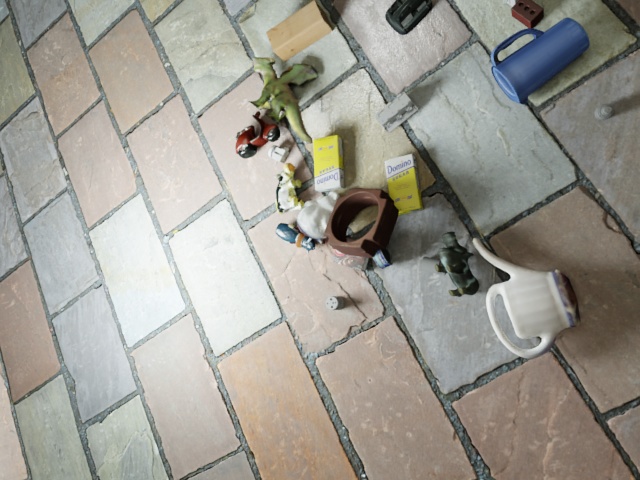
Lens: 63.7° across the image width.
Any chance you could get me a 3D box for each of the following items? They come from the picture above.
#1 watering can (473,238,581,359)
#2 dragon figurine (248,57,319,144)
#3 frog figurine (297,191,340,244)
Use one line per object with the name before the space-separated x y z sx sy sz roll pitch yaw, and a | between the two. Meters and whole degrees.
watering can | 0.550 0.134 1.378 0.223 0.352 0.103 -19 -15 20
dragon figurine | -0.106 -0.516 1.793 0.415 0.243 0.121 38 1 23
frog figurine | 0.005 -0.084 1.659 0.122 0.157 0.140 16 29 -42
